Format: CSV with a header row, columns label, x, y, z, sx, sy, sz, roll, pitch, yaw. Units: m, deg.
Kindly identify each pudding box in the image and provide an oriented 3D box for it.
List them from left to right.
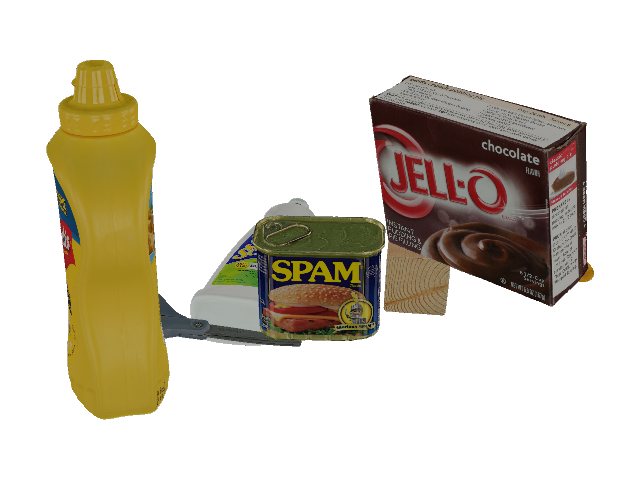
label,x,y,z,sx,sy,sz,roll,pitch,yaw
pudding box,0.080,-0.028,0.545,0.114,0.090,0.039,21,45,39

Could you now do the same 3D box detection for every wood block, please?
label,x,y,z,sx,sy,sz,roll,pitch,yaw
wood block,0.145,0.023,1.599,0.091,0.090,0.206,4,25,4

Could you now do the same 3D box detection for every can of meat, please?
label,x,y,z,sx,sy,sz,roll,pitch,yaw
can of meat,-0.001,0.031,0.840,0.102,0.084,0.057,1,29,3

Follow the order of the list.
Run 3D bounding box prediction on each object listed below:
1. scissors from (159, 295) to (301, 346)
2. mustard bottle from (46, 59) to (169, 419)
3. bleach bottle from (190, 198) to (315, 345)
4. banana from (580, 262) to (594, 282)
label,x,y,z,sx,sy,sz,roll,pitch,yaw
scissors,-0.123,0.072,1.008,0.201,0.016,0.096,-1,33,-8
mustard bottle,-0.117,-0.004,0.589,0.058,0.192,0.096,-5,26,-13
bleach bottle,-0.065,0.023,1.261,0.103,0.068,0.250,4,33,13
banana,0.185,0.008,1.103,0.198,0.037,0.069,9,35,18
